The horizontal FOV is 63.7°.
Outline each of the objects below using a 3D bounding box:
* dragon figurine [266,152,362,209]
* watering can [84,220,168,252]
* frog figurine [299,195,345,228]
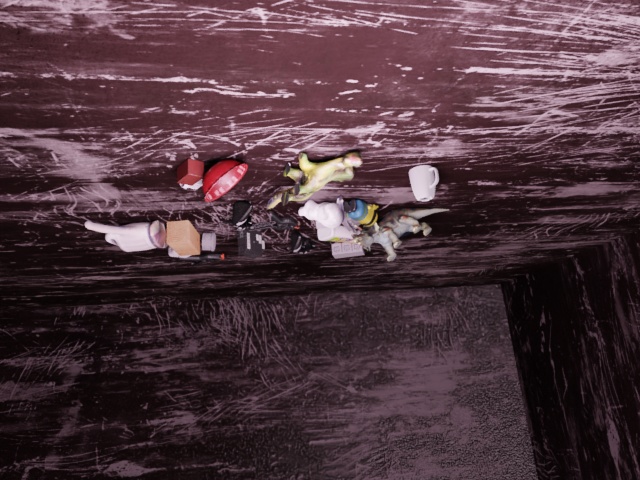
[{"bbox_3d":[0.000,-0.183,1.623,0.243,0.123,0.405,-6,168,-28],"label":"dragon figurine"},{"bbox_3d":[-0.715,-0.021,1.956,0.224,0.105,0.343,-7,165,5],"label":"watering can"},{"bbox_3d":[0.006,-0.096,1.899,0.160,0.122,0.137,-14,-175,-11],"label":"frog figurine"}]
